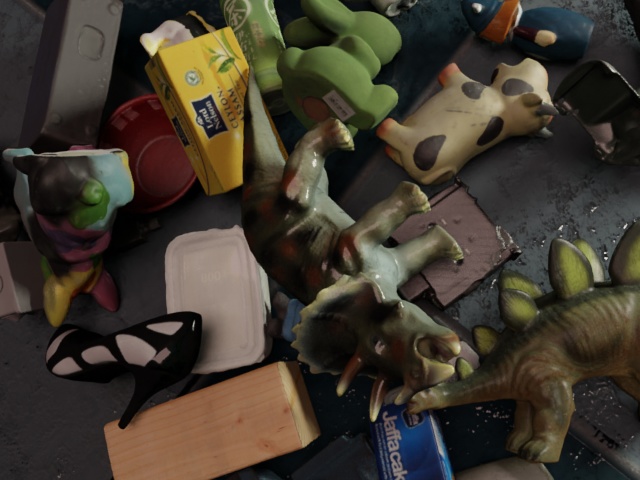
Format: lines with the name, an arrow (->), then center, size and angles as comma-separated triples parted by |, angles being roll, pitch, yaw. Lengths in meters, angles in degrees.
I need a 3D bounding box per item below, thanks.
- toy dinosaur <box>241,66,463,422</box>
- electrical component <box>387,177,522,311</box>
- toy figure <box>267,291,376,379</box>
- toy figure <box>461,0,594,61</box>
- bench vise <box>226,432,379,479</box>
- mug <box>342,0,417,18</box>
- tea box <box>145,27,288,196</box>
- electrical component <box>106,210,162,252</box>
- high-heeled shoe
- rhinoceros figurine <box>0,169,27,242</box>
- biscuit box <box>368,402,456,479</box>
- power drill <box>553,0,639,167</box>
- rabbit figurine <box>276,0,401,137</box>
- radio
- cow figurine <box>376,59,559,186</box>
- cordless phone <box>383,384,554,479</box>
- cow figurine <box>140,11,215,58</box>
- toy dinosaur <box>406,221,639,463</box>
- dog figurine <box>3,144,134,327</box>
toy dinosaur -> -0.006, -0.007, 0.538 | 0.192, 0.131, 0.405 | -44, 59, -2
electrical component -> 0.136, 0.012, 0.604 | 0.134, 0.058, 0.115 | -37, 71, 2
toy figure -> 0.035, 0.099, 0.596 | 0.180, 0.089, 0.082 | 7, 92, 22
toy figure -> 0.239, -0.253, 0.637 | 0.155, 0.064, 0.057 | 20, 102, 15
bench vise -> 0.003, 0.318, 0.525 | 0.224, 0.128, 0.241 | -31, 58, -10
mug -> 0.072, -0.339, 0.684 | 0.110, 0.081, 0.107 | -26, 83, 1
tea box -> -0.120, -0.148, 0.635 | 0.098, 0.068, 0.169 | -33, 107, -27
electrical component -> -0.258, -0.020, 0.713 | 0.094, 0.021, 0.063 | -21, 74, 7
high-heeled shoe -> -0.231, 0.106, 0.620 | 0.249, 0.086, 0.145 | 26, 84, 41
rhinoceros figurine -> -0.459, -0.067, 0.725 | 0.073, 0.112, 0.190 | -27, 57, -24
biscuit box -> 0.095, 0.246, 0.478 | 0.063, 0.059, 0.203 | -20, 51, 13
power drill -> 0.345, -0.176, 0.566 | 0.207, 0.086, 0.232 | -27, 78, -28
rabbit figurine -> 0.026, -0.216, 0.651 | 0.159, 0.121, 0.170 | 39, 61, -9
radio -> -0.332, -0.216, 0.715 | 0.131, 0.073, 0.229 | -8, 74, 48
cow figurine -> 0.178, -0.135, 0.614 | 0.195, 0.085, 0.127 | -39, 67, -1
cordless phone -> 0.149, 0.226, 0.547 | 0.147, 0.088, 0.184 | -21, 61, 8
cow figurine -> -0.157, -0.227, 0.717 | 0.098, 0.068, 0.167 | -38, 74, -5
toy dinosaur -> 0.298, 0.086, 0.515 | 0.472, 0.105, 0.198 | -10, 80, -8
dog figurine -> -0.281, 0.000, 0.629 | 0.192, 0.108, 0.219 | 16, 115, 45
